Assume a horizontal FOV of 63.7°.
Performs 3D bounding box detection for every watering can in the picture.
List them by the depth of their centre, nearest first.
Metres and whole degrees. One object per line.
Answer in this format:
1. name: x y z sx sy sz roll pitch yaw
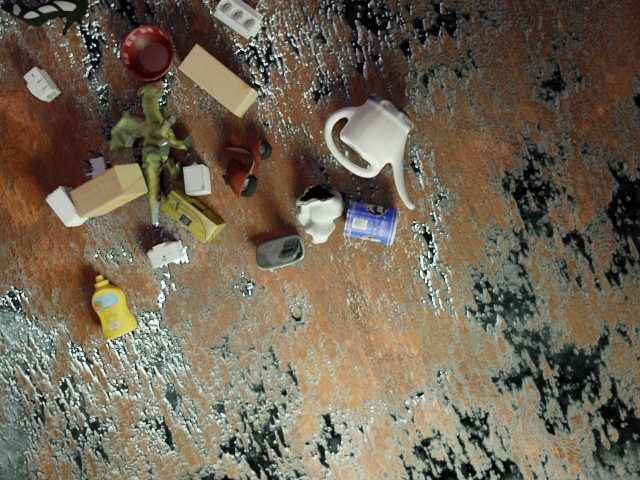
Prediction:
1. watering can: 0.179 -0.263 1.445 0.348 0.104 0.224 39 95 4

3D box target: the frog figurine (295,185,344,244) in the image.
1. frog figurine: 0.005 -0.075 1.486 0.137 0.125 0.156 -18 128 -2

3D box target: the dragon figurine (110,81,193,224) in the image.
1. dragon figurine: -0.523 -0.274 1.530 0.244 0.122 0.409 20 93 21
